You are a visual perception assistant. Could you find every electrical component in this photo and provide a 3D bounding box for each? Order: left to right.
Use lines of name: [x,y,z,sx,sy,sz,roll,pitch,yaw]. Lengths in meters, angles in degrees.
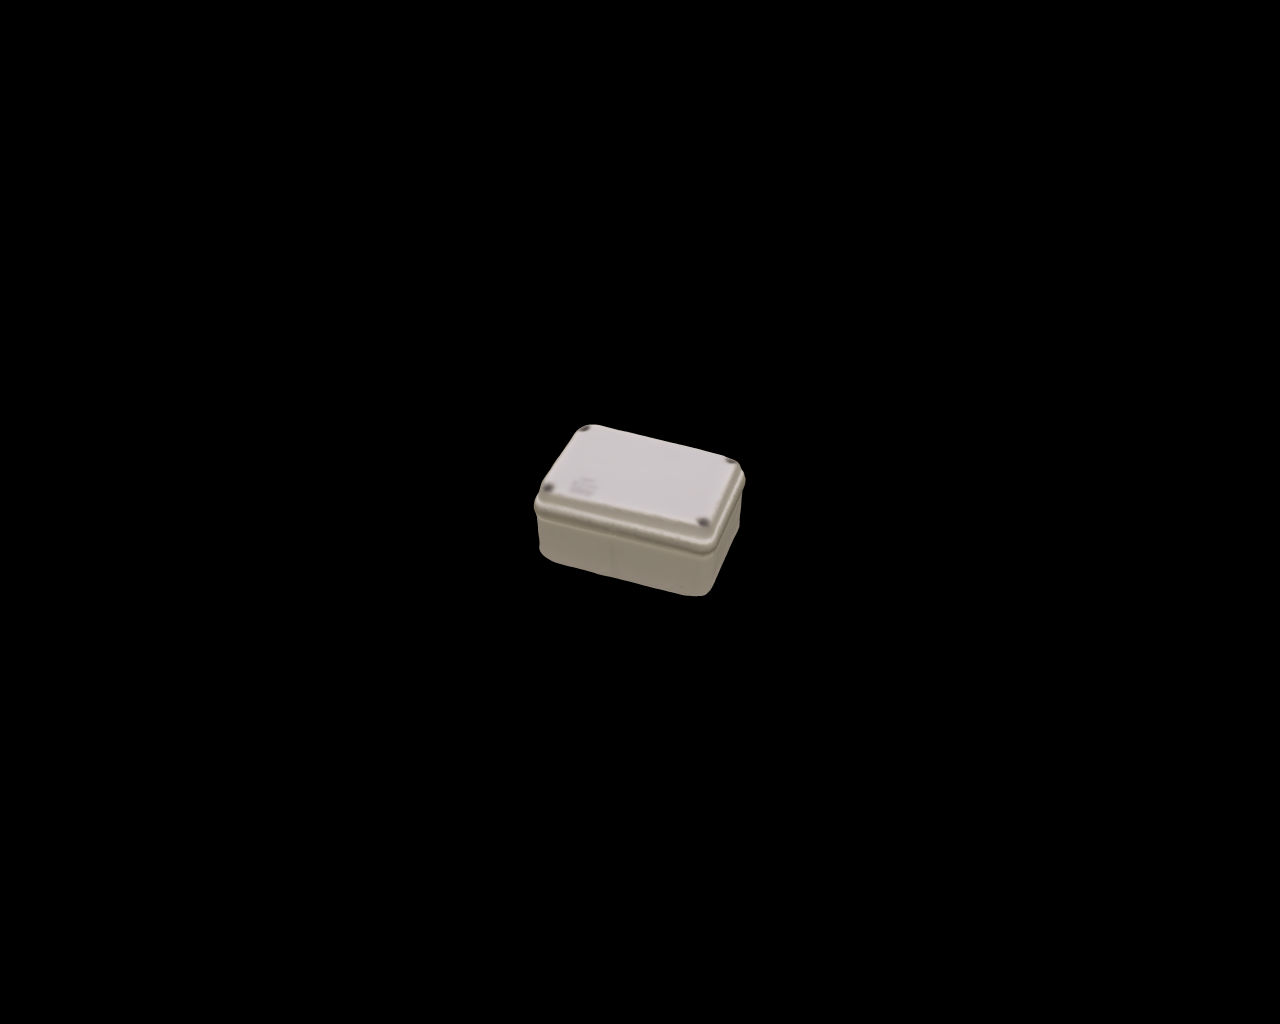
electrical component: [0.001,-0.003,0.650,0.113,0.057,0.078,14,44,15]
